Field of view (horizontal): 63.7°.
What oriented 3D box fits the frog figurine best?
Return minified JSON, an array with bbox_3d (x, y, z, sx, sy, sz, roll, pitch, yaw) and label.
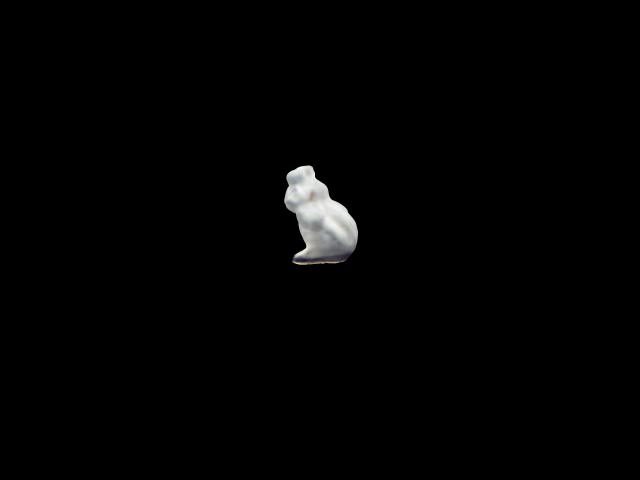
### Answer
[{"bbox_3d":[0.003,-0.043,0.850,0.122,0.159,0.138,3,5,31],"label":"frog figurine"}]
